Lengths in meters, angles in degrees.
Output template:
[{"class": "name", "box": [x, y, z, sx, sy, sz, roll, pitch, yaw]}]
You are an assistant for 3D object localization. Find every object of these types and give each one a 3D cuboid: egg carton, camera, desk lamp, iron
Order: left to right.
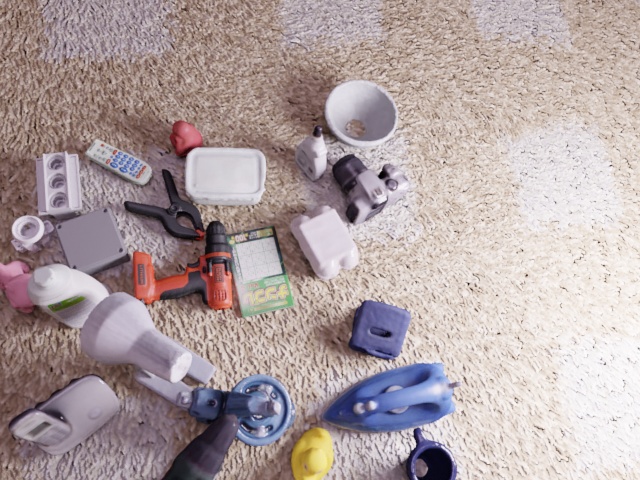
[{"class": "desk lamp", "box": [-0.291, 0.196, 0.996, 0.203, 0.213, 0.118, 30, 70, 3]}, {"class": "egg carton", "box": [0.011, 0.004, 1.184, 0.107, 0.069, 0.150, -27, 77, -16]}, {"class": "camera", "box": [0.101, -0.127, 1.225, 0.143, 0.100, 0.136, -32, 78, -17]}, {"class": "iron", "box": [0.135, 0.299, 1.062, 0.258, 0.141, 0.118, -11, 73, -12]}]

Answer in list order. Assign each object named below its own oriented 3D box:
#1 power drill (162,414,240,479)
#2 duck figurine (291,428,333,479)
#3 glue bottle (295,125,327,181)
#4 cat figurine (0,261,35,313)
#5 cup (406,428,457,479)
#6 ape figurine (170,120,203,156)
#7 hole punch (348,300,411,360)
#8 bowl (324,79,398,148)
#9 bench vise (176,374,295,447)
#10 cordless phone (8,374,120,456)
[{"class": "power drill", "box": [-0.213, 0.388, 0.945, 0.075, 0.208, 0.230, 36, 70, 5]}, {"class": "duck figurine", "box": [-0.010, 0.394, 1.038, 0.077, 0.086, 0.104, 21, 70, -1]}, {"class": "glue bottle", "box": [-0.013, -0.190, 1.191, 0.037, 0.173, 0.078, -34, 79, -17]}, {"class": "cat figurine", "box": [-0.551, 0.082, 1.048, 0.127, 0.117, 0.067, 40, 71, 7]}, {"class": "cup", "box": [0.190, 0.407, 1.058, 0.092, 0.095, 0.117, -18, 75, -14]}, {"class": "ape figurine", "box": [-0.287, -0.220, 1.205, 0.076, 0.092, 0.078, 13, 70, -4]}, {"class": "hole punch", "box": [0.118, 0.179, 1.128, 0.108, 0.091, 0.101, 15, 70, -3]}, {"class": "bowl", "box": [0.087, -0.270, 1.286, 0.167, 0.074, 0.167, 3, 71, -7]}, {"class": "bench vise", "box": [-0.140, 0.297, 0.981, 0.207, 0.219, 0.121, -8, 72, -11]}, {"class": "cordless phone", "box": [-0.428, 0.288, 0.960, 0.148, 0.185, 0.094, -40, 80, -18]}]
